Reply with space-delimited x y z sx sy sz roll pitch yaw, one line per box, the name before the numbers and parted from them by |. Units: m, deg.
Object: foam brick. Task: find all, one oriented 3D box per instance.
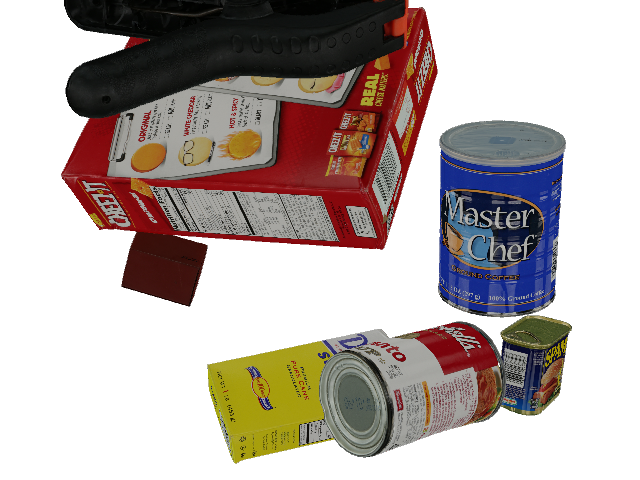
foam brick | -0.166 0.027 1.133 0.078 0.051 0.053 17 29 -4

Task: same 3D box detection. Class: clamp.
clamp | -0.041 -0.093 0.498 0.171 0.039 0.120 -4 40 -1

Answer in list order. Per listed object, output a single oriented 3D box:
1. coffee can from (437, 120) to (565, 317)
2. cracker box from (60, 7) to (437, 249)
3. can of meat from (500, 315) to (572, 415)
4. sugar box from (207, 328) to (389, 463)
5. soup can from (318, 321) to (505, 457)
coffee can | 0.152 -0.020 0.906 0.103 0.140 0.103 -2 23 1
cracker box | -0.042 -0.080 0.724 0.214 0.164 0.072 4 -36 21
can of meat | 0.236 0.138 1.186 0.058 0.084 0.101 13 16 29
sugar box | -0.009 0.141 0.988 0.176 0.048 0.093 -13 43 -12
soup can | 0.058 0.093 0.676 0.102 0.068 0.069 -9 6 -38
